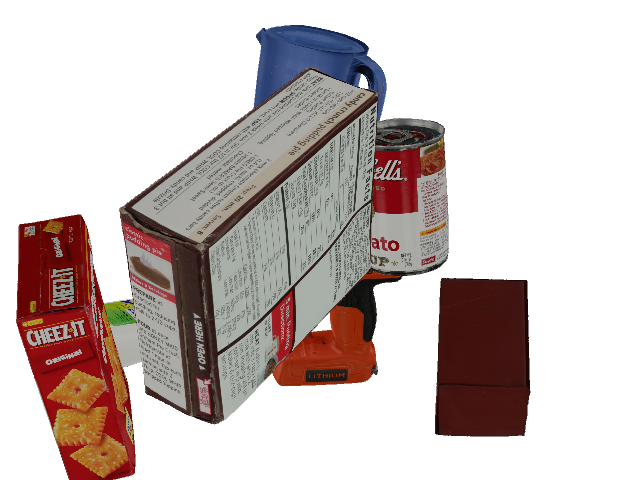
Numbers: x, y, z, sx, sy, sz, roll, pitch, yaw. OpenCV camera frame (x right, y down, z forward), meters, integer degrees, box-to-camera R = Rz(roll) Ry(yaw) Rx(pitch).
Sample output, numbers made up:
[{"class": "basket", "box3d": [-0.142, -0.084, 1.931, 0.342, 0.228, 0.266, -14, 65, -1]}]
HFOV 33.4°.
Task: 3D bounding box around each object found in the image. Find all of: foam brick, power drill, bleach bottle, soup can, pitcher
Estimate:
[{"class": "foam brick", "box3d": [0.093, 0.067, 0.614, 0.051, 0.078, 0.053, 2, -41, 7]}, {"class": "power drill", "box3d": [-0.004, 0.060, 1.017, 0.184, 0.188, 0.057, 0, 44, -9]}, {"class": "bleach bottle", "box3d": [-0.197, 0.103, 1.374, 0.250, 0.068, 0.103, -13, 28, -39]}, {"class": "soup can", "box3d": [0.060, -0.033, 0.796, 0.068, 0.102, 0.068, -4, 23, 2]}, {"class": "pitcher", "box3d": [-0.018, -0.139, 1.333, 0.144, 0.243, 0.149, 4, 23, -16]}]

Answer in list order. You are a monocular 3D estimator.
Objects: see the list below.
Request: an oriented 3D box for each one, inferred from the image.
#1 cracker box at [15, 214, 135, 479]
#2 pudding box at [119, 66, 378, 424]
[{"class": "cracker box", "box3d": [-0.238, 0.107, 1.046, 0.072, 0.214, 0.164, -11, 34, -8]}, {"class": "pudding box", "box3d": [-0.022, 0.000, 0.400, 0.039, 0.090, 0.113, 21, 44, 24]}]
